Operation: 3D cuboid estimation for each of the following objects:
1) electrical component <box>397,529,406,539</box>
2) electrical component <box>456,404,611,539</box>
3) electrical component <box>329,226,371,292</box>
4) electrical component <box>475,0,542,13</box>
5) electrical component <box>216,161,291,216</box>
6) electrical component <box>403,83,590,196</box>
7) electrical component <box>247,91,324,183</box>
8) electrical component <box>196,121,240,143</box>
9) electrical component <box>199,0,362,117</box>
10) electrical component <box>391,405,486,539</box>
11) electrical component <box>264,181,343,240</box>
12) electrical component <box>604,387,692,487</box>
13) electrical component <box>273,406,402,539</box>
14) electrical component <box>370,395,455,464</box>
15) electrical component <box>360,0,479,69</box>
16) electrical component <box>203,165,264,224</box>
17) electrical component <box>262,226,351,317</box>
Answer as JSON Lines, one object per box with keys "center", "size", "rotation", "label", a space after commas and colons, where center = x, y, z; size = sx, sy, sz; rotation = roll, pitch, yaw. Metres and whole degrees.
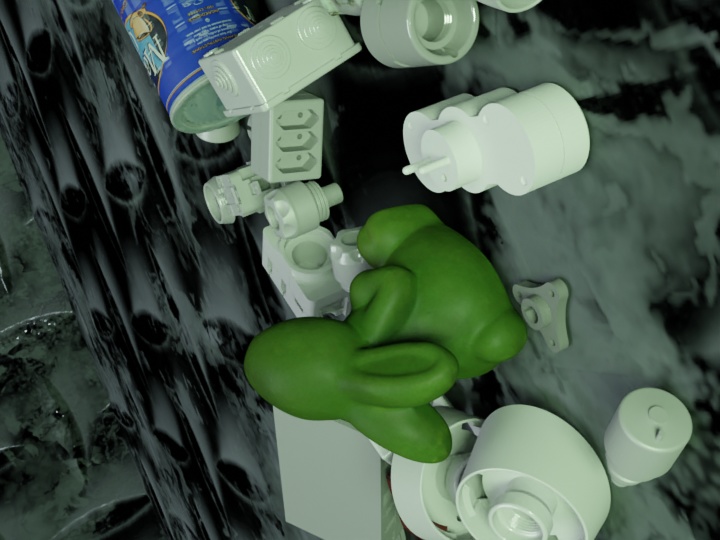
{"center": [0.008, 0.256, 1.083], "size": [0.080, 0.051, 0.080], "rotation": [49, 152, 37], "label": "electrical component"}
{"center": [0.113, 0.145, 0.705], "size": [0.099, 0.064, 0.099], "rotation": [17, 131, 21], "label": "electrical component"}
{"center": [0.000, 0.000, 0.859], "size": [0.043, 0.043, 0.062], "rotation": [40, 148, 48], "label": "electrical component"}
{"center": [0.063, -0.181, 0.533], "size": [0.077, 0.044, 0.079], "rotation": [51, 153, 35], "label": "electrical component"}
{"center": [-0.092, -0.077, 0.969], "size": [0.081, 0.064, 0.042], "rotation": [2, 113, 66], "label": "electrical component"}
{"center": [0.060, -0.068, 0.613], "size": [0.138, 0.074, 0.052], "rotation": [11, 121, 64], "label": "electrical component"}
{"center": [-0.068, -0.114, 0.880], "size": [0.077, 0.047, 0.065], "rotation": [34, 127, 55], "label": "electrical component"}
{"center": [-0.136, -0.159, 1.020], "size": [0.044, 0.044, 0.065], "rotation": [50, 148, 36], "label": "electrical component"}
{"center": [-0.061, -0.155, 0.775], "size": [0.048, 0.100, 0.100], "rotation": [60, 161, -18], "label": "electrical component"}
{"center": [0.069, 0.150, 0.783], "size": [0.064, 0.099, 0.099], "rotation": [-3, 108, 60], "label": "electrical component"}
{"center": [-0.044, -0.053, 0.883], "size": [0.043, 0.062, 0.043], "rotation": [49, 153, 37], "label": "electrical component"}
{"center": [0.156, 0.098, 0.600], "size": [0.040, 0.040, 0.078], "rotation": [54, 155, 29], "label": "electrical component"}
{"center": [-0.013, 0.173, 0.977], "size": [0.105, 0.060, 0.186], "rotation": [20, 137, 22], "label": "electrical component"}
{"center": [0.045, 0.123, 0.859], "size": [0.047, 0.066, 0.076], "rotation": [52, -177, 33], "label": "electrical component"}
{"center": [0.036, -0.144, 0.622], "size": [0.047, 0.055, 0.055], "rotation": [19, 128, 57], "label": "electrical component"}
{"center": [-0.118, -0.073, 1.041], "size": [0.066, 0.055, 0.048], "rotation": [31, 139, 56], "label": "electrical component"}
{"center": [-0.046, -0.002, 0.953], "size": [0.089, 0.050, 0.055], "rotation": [55, 155, 28], "label": "electrical component"}
